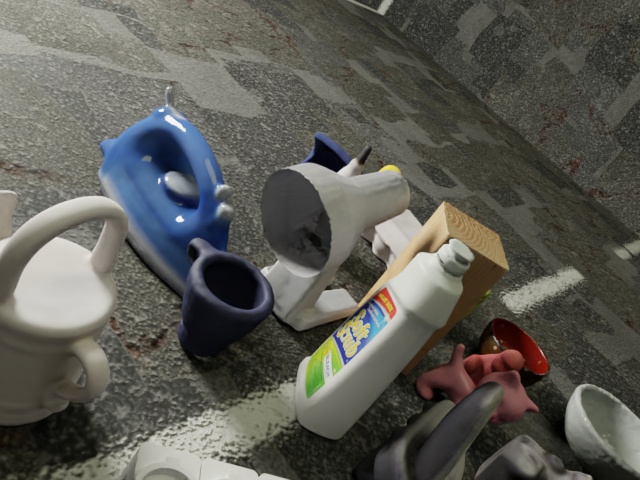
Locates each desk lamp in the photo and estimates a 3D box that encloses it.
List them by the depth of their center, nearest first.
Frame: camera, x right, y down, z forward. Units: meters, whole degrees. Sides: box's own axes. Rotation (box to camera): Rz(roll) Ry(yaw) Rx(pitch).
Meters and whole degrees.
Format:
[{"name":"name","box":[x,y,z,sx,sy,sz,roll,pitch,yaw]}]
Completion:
[{"name":"desk lamp","box":[0.006,0.002,0.689,0.204,0.213,0.117,-7,50,-51]}]

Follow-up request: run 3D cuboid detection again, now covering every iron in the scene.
[{"name":"iron","box":[-0.157,-0.056,0.674,0.119,0.141,0.257,-3,47,-49]}]

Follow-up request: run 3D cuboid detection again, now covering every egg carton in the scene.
[{"name":"egg carton","box":[0.136,0.003,0.978,0.108,0.069,0.150,2,43,-45]}]

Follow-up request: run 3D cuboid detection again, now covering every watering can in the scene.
[{"name":"watering can","box":[-0.211,0.037,0.425,0.173,0.194,0.101,35,29,-2]}]

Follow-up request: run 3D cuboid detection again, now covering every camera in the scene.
[{"name":"camera","box":[0.244,0.302,0.624,0.143,0.100,0.137,46,30,17]}]

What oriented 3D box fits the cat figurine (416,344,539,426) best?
[{"name":"cat figurine","box":[0.206,0.190,0.728,0.127,0.117,0.067,48,31,20]}]

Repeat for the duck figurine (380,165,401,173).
[{"name":"duck figurine","box":[0.117,-0.106,1.100,0.105,0.086,0.077,1,44,-46]}]

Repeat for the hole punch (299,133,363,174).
[{"name":"hole punch","box":[0.027,-0.141,1.048,0.108,0.091,0.101,43,30,13]}]

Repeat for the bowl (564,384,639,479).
[{"name":"bowl","box":[0.418,0.301,0.840,0.168,0.074,0.167,27,30,-17]}]

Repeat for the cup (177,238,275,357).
[{"name":"cup","box":[-0.114,0.065,0.591,0.117,0.095,0.092,49,31,21]}]

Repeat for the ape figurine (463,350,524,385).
[{"name":"ape figurine","box":[0.246,0.187,0.803,0.076,0.092,0.077,3,43,-45]}]

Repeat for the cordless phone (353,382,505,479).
[{"name":"cordless phone","box":[0.134,0.198,0.570,0.094,0.185,0.148,45,30,17]}]

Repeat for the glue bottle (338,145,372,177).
[{"name":"glue bottle","box":[0.029,-0.074,0.867,0.037,0.173,0.078,41,29,10]}]
